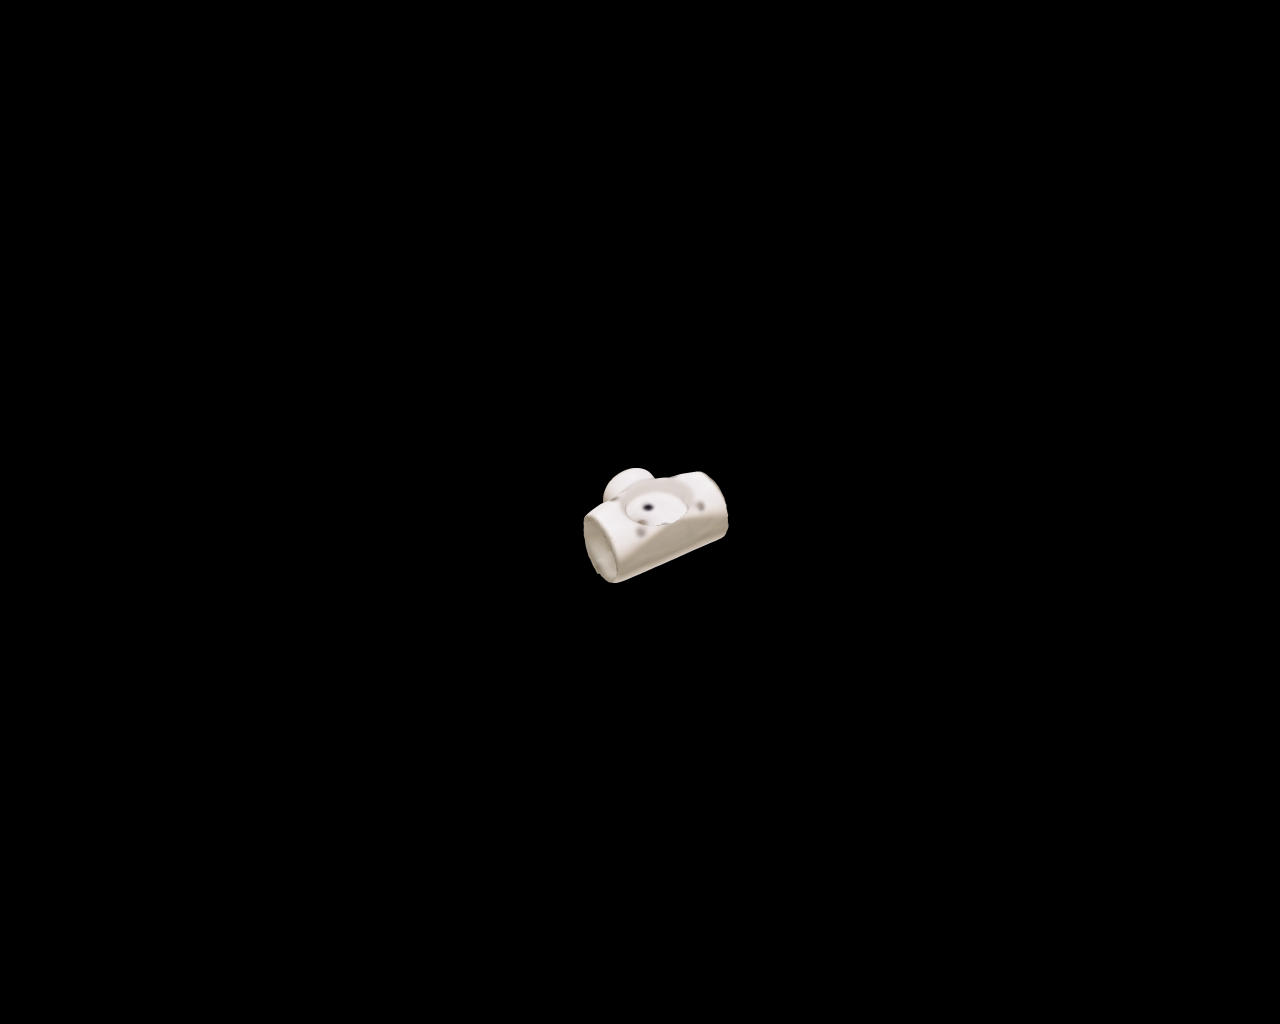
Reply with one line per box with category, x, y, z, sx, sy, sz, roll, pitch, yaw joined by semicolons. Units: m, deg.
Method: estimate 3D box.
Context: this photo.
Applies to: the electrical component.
electrical component;0.001;-0.003;0.650;0.077;0.044;0.079;-22;49;-21
